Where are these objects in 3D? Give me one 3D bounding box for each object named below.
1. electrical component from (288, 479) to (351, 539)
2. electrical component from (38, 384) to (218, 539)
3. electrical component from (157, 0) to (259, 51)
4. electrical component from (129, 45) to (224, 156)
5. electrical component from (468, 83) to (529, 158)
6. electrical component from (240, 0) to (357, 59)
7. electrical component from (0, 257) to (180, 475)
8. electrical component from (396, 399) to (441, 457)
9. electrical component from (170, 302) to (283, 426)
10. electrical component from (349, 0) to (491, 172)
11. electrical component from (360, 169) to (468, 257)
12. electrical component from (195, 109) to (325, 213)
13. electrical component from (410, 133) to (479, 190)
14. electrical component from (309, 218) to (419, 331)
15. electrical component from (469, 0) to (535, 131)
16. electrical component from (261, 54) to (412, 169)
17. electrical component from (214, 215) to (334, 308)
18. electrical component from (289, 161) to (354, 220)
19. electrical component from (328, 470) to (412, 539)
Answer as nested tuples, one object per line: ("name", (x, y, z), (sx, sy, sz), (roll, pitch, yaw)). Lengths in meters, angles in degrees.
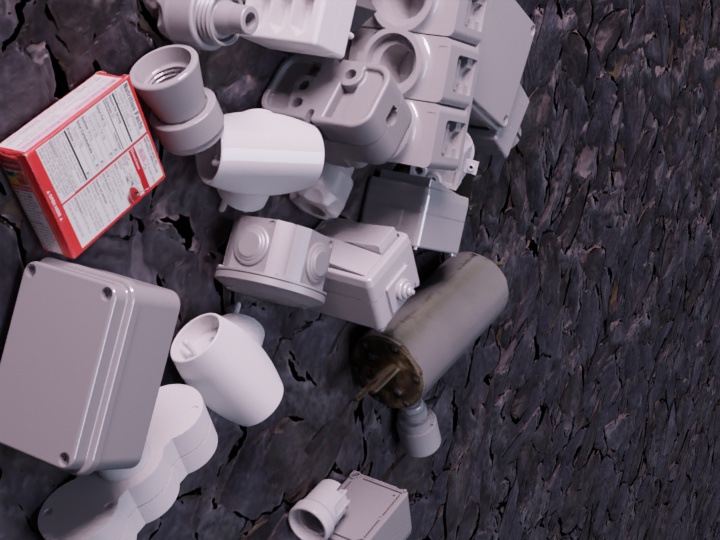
("electrical component", (-0.034, 0.209, 0.934), (0.046, 0.040, 0.040), (-41, 135, -50))
("electrical component", (-0.152, 0.123, 0.694), (0.138, 0.052, 0.073), (-50, 141, -36))
("electrical component", (-0.092, -0.157, 0.666), (0.043, 0.062, 0.043), (-30, 127, -50))
("electrical component", (-0.113, -0.105, 0.670), (0.045, 0.045, 0.055), (-55, 144, -31))
("electrical component", (0.135, -0.141, 1.052), (0.077, 0.047, 0.065), (44, 65, -55))
("electrical component", (-0.033, -0.173, 0.751), (0.077, 0.066, 0.047), (8, 95, -59))
("electrical component", (-0.162, 0.055, 0.626), (0.057, 0.078, 0.113), (15, 90, -62))
("electrical component", (0.055, 0.148, 1.050), (0.040, 0.040, 0.078), (-50, 140, -36))
("electrical component", (-0.091, 0.058, 0.770), (0.077, 0.044, 0.079), (51, 34, -34))
("electrical component", (0.040, -0.160, 0.850), (0.062, 0.089, 0.150), (-3, 105, -58))
("electrical component", (0.052, -0.050, 0.942), (0.096, 0.062, 0.061), (7, 96, -59))
("electrical component", (-0.075, -0.067, 0.740), (0.077, 0.044, 0.079), (-1, 141, -32))
("electrical component", (0.076, -0.103, 0.965), (0.055, 0.066, 0.048), (-52, 157, -60))
("electrical component", (0.000, 0.000, 0.846), (0.061, 0.096, 0.061), (-50, 140, -35))
("electrical component", (0.103, -0.195, 0.970), (0.109, 0.056, 0.108), (25, 81, -59))
("electrical component", (-0.015, -0.113, 0.776), (0.053, 0.095, 0.059), (-64, 147, -19))
("electrical component", (-0.060, -0.005, 0.765), (0.080, 0.080, 0.051), (26, 75, -58))
("electrical component", (-0.025, -0.073, 0.827), (0.043, 0.043, 0.062), (46, 62, -55))
("electrical component", (-0.003, 0.241, 0.974), (0.096, 0.062, 0.061), (-42, 135, -43))
